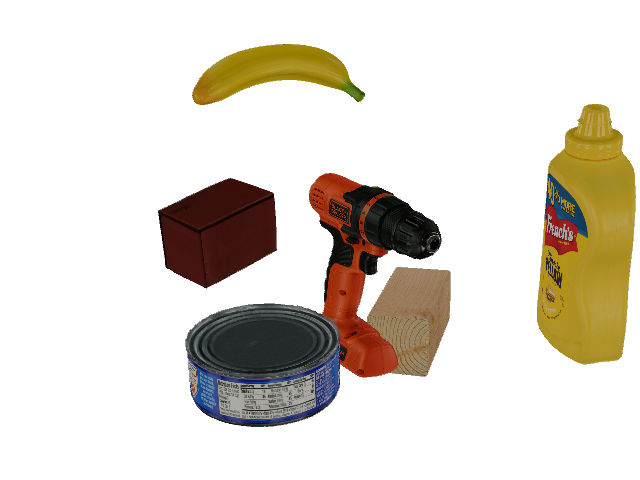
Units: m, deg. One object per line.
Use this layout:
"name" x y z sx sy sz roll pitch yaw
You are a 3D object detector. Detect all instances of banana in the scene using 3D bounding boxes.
"banana" -0.047 -0.173 1.104 0.197 0.070 0.037 -7 -41 -28

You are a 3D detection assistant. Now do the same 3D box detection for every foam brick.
"foam brick" -0.079 -0.008 0.835 0.078 0.051 0.053 -28 36 -37

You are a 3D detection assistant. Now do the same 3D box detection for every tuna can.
"tuna can" -0.031 0.068 0.595 0.086 0.034 0.086 -2 22 0

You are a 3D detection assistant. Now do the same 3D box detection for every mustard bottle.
"mustard bottle" 0.201 -0.009 0.806 0.058 0.192 0.096 -5 26 -7

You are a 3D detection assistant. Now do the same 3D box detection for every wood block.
"wood block" 0.136 0.118 1.607 0.091 0.090 0.205 4 20 14

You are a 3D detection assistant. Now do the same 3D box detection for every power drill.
"power drill" 0.049 0.038 1.077 0.057 0.188 0.185 -7 23 -32
